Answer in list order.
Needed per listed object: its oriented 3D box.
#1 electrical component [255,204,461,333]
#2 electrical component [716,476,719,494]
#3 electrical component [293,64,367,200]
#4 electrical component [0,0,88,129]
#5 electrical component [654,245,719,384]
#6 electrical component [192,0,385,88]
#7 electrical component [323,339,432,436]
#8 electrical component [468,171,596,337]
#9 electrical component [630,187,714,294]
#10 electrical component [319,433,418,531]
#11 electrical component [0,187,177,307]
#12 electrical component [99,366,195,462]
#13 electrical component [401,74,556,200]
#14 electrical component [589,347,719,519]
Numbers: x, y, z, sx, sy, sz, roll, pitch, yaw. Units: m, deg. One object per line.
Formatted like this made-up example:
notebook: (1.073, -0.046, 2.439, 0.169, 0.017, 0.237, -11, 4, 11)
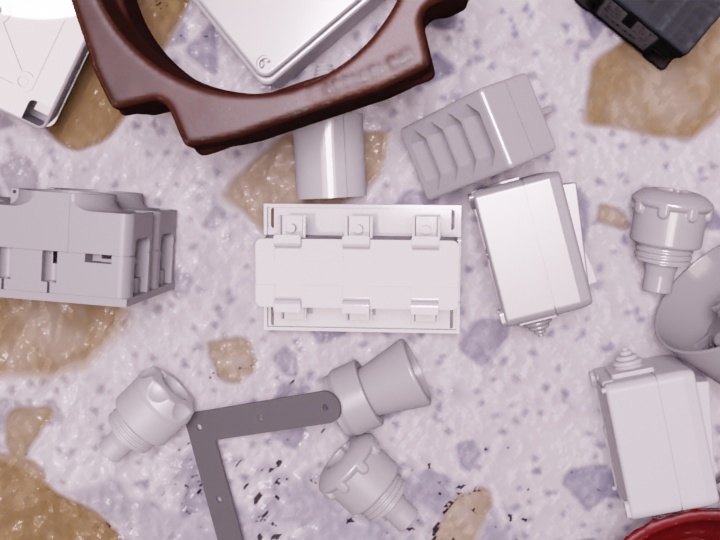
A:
electrical component: (0.000, 0.000, 0.651, 0.121, 0.063, 0.078, 1, 95, 5)
electrical component: (0.258, 0.130, 0.651, 0.066, 0.048, 0.055, -43, 83, 7)
electrical component: (-0.019, -0.084, 0.656, 0.043, 0.043, 0.081, -3, 95, 5)
electrical component: (-0.215, -0.156, 0.646, 0.109, 0.056, 0.108, 26, 96, -15)
electrical component: (0.228, 0.023, 0.620, 0.064, 0.099, 0.099, 40, 97, -5)
electrical component: (-0.046, -0.183, 0.643, 0.109, 0.056, 0.108, -39, 91, 7)
electrical component: (0.011, 0.073, 0.666, 0.055, 0.045, 0.045, -24, 92, 7)
electrical component: (0.106, -0.009, 0.643, 0.061, 0.062, 0.096, -15, 93, 6)
electrical component: (0.183, -0.017, 0.645, 0.048, 0.048, 0.062, 8, 102, 4)
electrical component: (0.009, 0.136, 0.673, 0.062, 0.048, 0.048, 44, 97, -7)
electrical component: (-0.214, -0.021, 0.646, 0.186, 0.105, 0.060, 4, 95, 4)
electrical component: (-0.138, 0.095, 0.681, 0.062, 0.043, 0.043, -44, 90, 8)
electrical component: (0.082, -0.083, 0.637, 0.076, 0.083, 0.047, -24, 93, -32)
electrical component: (0.178, 0.091, 0.645, 0.061, 0.061, 0.096, -12, 94, 6)
